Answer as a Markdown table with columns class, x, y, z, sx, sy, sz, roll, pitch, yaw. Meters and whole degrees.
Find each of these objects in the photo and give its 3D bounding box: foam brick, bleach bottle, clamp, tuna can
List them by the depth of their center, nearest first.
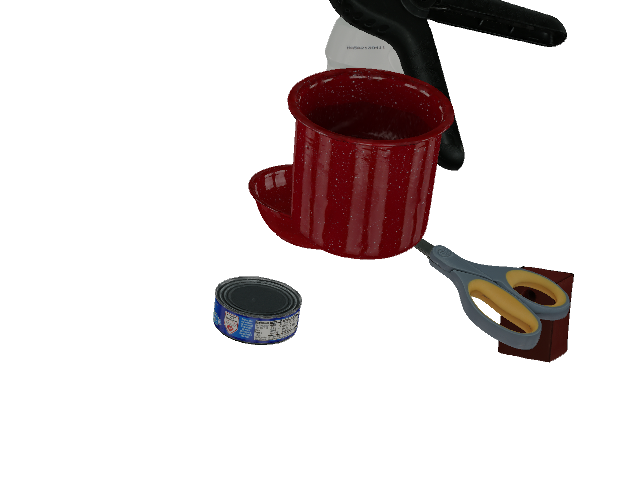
| class | x | y | z | sx | sy | sz | roll | pitch | yaw |
| --- | --- | --- | --- | --- | --- | --- | --- | --- | --- |
| clamp | 0.066 | -0.159 | 0.767 | 0.210 | 0.164 | 0.036 | 37 | -28 | -6 |
| foam brick | 0.201 | 0.068 | 0.994 | 0.053 | 0.078 | 0.051 | 8 | 14 | 30 |
| bleach bottle | 0.055 | -0.122 | 1.037 | 0.102 | 0.251 | 0.068 | -4 | 31 | -6 |
| tuna can | -0.063 | 0.069 | 1.052 | 0.086 | 0.034 | 0.086 | 7 | 23 | -3 |

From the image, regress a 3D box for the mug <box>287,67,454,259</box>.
| class | x | y | z | sx | sy | sz | roll | pitch | yaw |
| --- | --- | --- | --- | --- | --- | --- | --- | --- | --- |
| mug | 0.030 | -0.049 | 0.623 | 0.093 | 0.081 | 0.117 | 16 | 36 | 17 |

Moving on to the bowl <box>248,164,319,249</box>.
| class | x | y | z | sx | sy | sz | roll | pitch | yaw |
| --- | --- | --- | --- | --- | --- | --- | --- | --- | --- |
| bowl | -0.007 | -0.034 | 1.246 | 0.162 | 0.055 | 0.162 | 7 | 26 | -3 |

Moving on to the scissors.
| class | x | y | z | sx | sy | sz | roll | pitch | yaw |
| --- | --- | --- | --- | --- | --- | --- | --- | --- | --- |
| scissors | 0.116 | 0.016 | 0.842 | 0.096 | 0.016 | 0.202 | -10 | 39 | -29 |
